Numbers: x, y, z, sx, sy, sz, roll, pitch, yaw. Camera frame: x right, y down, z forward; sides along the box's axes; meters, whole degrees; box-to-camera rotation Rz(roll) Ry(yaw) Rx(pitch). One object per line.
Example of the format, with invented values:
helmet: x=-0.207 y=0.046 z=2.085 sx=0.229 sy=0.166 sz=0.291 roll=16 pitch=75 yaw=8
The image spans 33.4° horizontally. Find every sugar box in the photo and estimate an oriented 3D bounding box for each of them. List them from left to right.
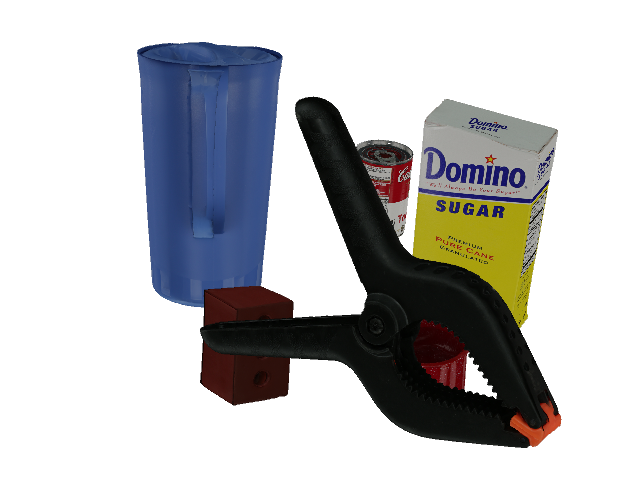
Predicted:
sugar box: x=0.121 y=-0.013 z=0.821 sx=0.093 sy=0.176 sz=0.048 roll=19 pitch=41 yaw=25

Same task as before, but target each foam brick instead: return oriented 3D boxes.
foam brick: x=-0.057 y=0.078 z=0.819 sx=0.052 sy=0.078 sz=0.051 roll=-5 pitch=14 yaw=-34

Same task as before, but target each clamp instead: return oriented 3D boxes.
clamp: x=0.036 y=0.031 z=0.562 sx=0.210 sy=0.165 sz=0.036 roll=28 pitch=24 yaw=25

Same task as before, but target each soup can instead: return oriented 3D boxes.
soup can: x=0.071 y=-0.059 z=1.258 sx=0.068 sy=0.102 sz=0.068 roll=3 pitch=27 yaw=-2

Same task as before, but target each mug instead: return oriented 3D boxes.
mug: x=0.111 y=0.121 z=1.065 sx=0.093 sy=0.081 sz=0.117 roll=23 pitch=40 yaw=34

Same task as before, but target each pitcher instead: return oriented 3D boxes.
pitcher: x=-0.107 y=-0.061 z=1.007 sx=0.145 sy=0.243 sz=0.148 roll=17 pitch=23 yaw=38
